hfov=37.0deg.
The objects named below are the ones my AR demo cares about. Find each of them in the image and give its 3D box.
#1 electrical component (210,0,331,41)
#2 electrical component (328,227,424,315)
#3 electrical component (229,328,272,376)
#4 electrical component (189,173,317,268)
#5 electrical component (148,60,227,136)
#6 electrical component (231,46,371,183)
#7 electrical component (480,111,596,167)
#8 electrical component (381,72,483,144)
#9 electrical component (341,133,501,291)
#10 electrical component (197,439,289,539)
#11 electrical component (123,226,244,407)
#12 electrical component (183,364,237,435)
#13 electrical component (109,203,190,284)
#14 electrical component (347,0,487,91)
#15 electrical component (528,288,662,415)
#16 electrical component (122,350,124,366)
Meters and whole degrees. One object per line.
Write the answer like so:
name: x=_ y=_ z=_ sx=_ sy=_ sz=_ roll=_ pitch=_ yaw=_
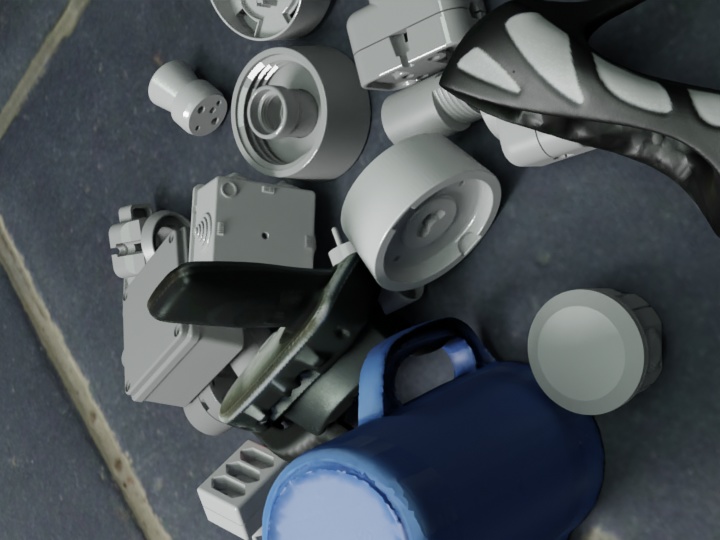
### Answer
electrical component: x=-0.071 y=-0.227 z=0.833 sx=0.099 sy=0.064 sz=0.099 roll=5 pitch=98 yaw=37
electrical component: x=0.000 y=0.000 z=0.816 sx=0.077 sy=0.043 sz=0.079 roll=-28 pitch=78 yaw=37
electrical component: x=-0.095 y=0.060 z=0.893 sx=0.081 sy=0.043 sz=0.043 roll=48 pitch=122 yaw=40
electrical component: x=-0.082 y=-0.022 z=0.830 sx=0.048 sy=0.100 sz=0.099 roll=-19 pitch=66 yaw=61
electrical component: x=-0.146 y=-0.145 z=0.912 sx=0.055 sy=0.045 sz=0.045 roll=41 pitch=118 yaw=27
electrical component: x=-0.053 y=-0.121 z=0.832 sx=0.108 sy=0.060 sz=0.108 roll=5 pitch=98 yaw=37
electrical component: x=0.116 y=-0.118 z=0.707 sx=0.059 sy=0.054 sz=0.095 roll=-16 pitch=85 yaw=38
electrical component: x=0.058 y=-0.115 z=0.752 sx=0.081 sy=0.043 sz=0.043 roll=-17 pitch=85 yaw=45
electrical component: x=0.037 y=-0.045 z=0.745 sx=0.060 sy=0.108 sz=0.108 roll=50 pitch=121 yaw=30
electrical component: x=-0.089 y=0.195 z=0.897 sx=0.047 sy=0.066 sz=0.076 roll=17 pitch=134 yaw=35
electrical component: x=-0.147 y=0.040 z=0.881 sx=0.109 sy=0.056 sz=0.108 roll=-44 pitch=43 yaw=39
electrical component: x=-0.117 y=0.108 z=0.912 sx=0.047 sy=0.055 sz=0.055 roll=-40 pitch=71 yaw=37
electrical component: x=-0.180 y=-0.021 z=0.944 sx=0.057 sy=0.058 sz=0.078 roll=-8 pitch=90 yaw=41
electrical component: x=0.040 y=-0.171 z=0.759 sx=0.095 sy=0.054 sz=0.059 roll=-18 pitch=84 yaw=38
electrical component: x=0.154 y=0.050 z=0.697 sx=0.080 sy=0.051 sz=0.080 roll=5 pitch=97 yaw=37
electrical component: x=-0.179 y=0.085 z=0.963 sx=0.055 sy=0.045 sz=0.045 roll=36 pitch=115 yaw=29
